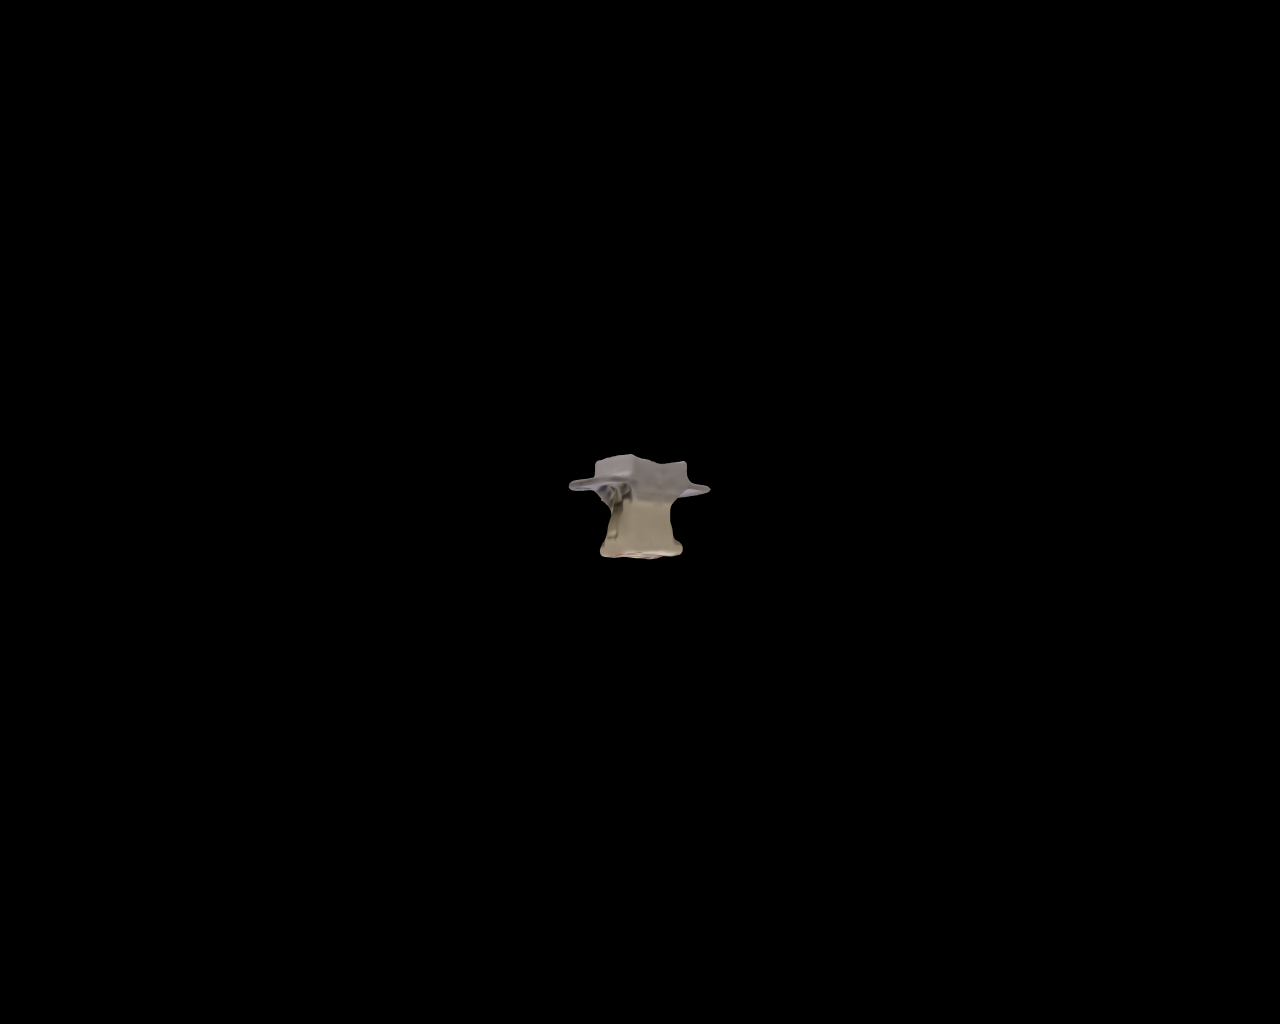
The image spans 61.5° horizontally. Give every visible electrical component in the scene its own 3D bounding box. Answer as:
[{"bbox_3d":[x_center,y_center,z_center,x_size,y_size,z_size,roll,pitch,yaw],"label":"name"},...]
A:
[{"bbox_3d":[0.001,-0.003,0.650,0.081,0.063,0.042,5,-9,-36],"label":"electrical component"}]
